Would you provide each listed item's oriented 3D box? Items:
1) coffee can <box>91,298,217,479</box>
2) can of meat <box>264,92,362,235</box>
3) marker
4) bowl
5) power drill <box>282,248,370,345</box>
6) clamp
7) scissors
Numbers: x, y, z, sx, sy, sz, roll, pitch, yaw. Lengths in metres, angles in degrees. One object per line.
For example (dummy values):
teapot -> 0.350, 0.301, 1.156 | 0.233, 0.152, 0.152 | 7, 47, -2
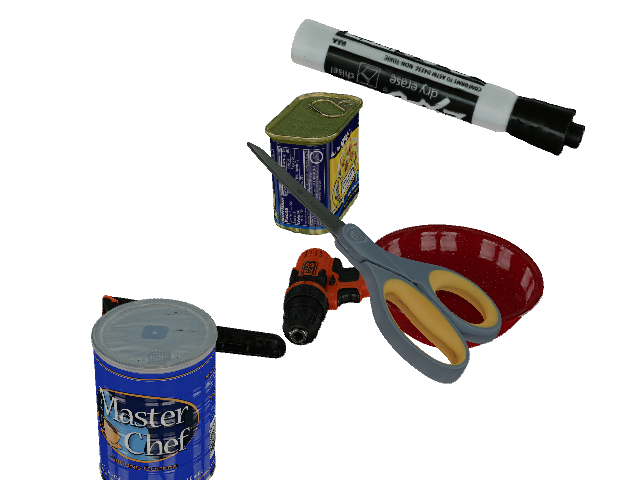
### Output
coffee can -> -0.139, 0.135, 0.907 | 0.103, 0.140, 0.103 | 2, 29, -2
can of meat -> -0.003, -0.063, 0.858 | 0.057, 0.084, 0.102 | 7, 28, 18
marker -> 0.046, -0.061, 0.427 | 0.121, 0.020, 0.020 | 21, 5, 13
bowl -> 0.116, 0.049, 0.964 | 0.162, 0.055, 0.162 | 2, 33, -2
power drill -> 0.052, 0.063, 1.233 | 0.188, 0.057, 0.184 | 1, 28, 6
clamp -> -0.164, 0.103, 1.119 | 0.210, 0.036, 0.164 | 17, 19, 29
scissors -> 0.038, 0.004, 0.660 | 0.096, 0.202, 0.016 | -7, -40, -38
